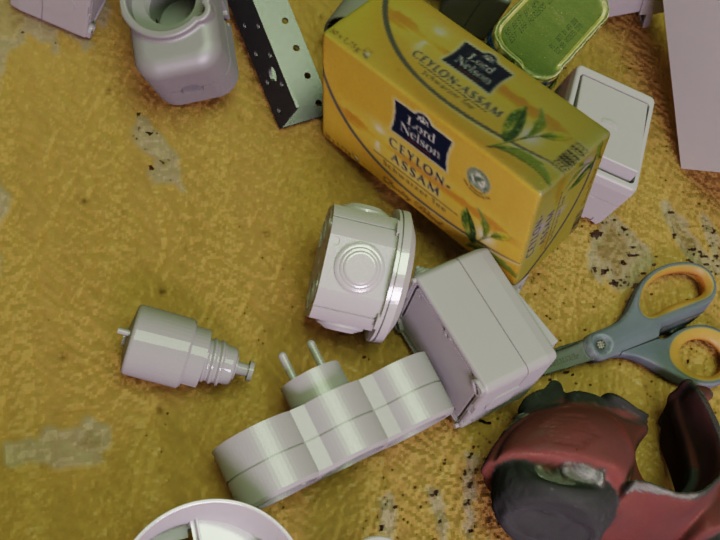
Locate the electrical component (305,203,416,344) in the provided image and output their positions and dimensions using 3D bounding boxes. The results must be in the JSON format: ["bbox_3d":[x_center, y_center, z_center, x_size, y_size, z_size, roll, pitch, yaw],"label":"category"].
[{"bbox_3d":[0.000,0.000,0.633,0.051,0.080,0.080,13,65,-7],"label":"electrical component"}]

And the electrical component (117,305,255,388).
[{"bbox_3d":[-0.098,0.047,0.603,0.078,0.040,0.040,17,64,-11],"label":"electrical component"}]

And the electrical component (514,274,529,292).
[{"bbox_3d":[0.093,-0.006,0.688,0.040,0.040,0.046,31,67,-4],"label":"electrical component"}]

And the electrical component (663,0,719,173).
[{"bbox_3d":[0.268,-0.146,0.740,0.062,0.089,0.150,-19,108,-26],"label":"electrical component"}]

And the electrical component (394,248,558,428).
[{"bbox_3d":[0.066,0.033,0.642,0.061,0.061,0.096,-23,69,-22],"label":"electrical component"}]

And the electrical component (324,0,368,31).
[{"bbox_3d":[0.027,-0.169,0.733,0.079,0.044,0.077,33,62,-2],"label":"electrical component"}]

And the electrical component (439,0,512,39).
[{"bbox_3d":[0.069,-0.214,0.763,0.077,0.047,0.065,19,63,-10],"label":"electrical component"}]

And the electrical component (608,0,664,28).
[{"bbox_3d":[0.194,-0.253,0.810,0.063,0.078,0.121,-10,70,1],"label":"electrical component"}]

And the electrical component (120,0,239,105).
[{"bbox_3d":[-0.112,-0.157,0.660,0.054,0.059,0.095,-11,78,5],"label":"electrical component"}]

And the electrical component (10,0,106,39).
[{"bbox_3d":[-0.178,-0.207,0.671,0.061,0.061,0.096,22,63,-8],"label":"electrical component"}]

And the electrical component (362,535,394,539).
[{"bbox_3d":[-0.002,0.172,0.566,0.044,0.065,0.044,19,49,-23],"label":"electrical component"}]

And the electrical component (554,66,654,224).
[{"bbox_3d":[0.159,-0.092,0.734,0.062,0.061,0.096,22,63,-8],"label":"electrical component"}]

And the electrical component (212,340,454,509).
[{"bbox_3d":[-0.021,0.075,0.609,0.138,0.052,0.073,-22,76,-25],"label":"electrical component"}]

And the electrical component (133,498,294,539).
[{"bbox_3d":[-0.079,0.171,0.543,0.099,0.064,0.099,7,66,-16],"label":"electrical component"}]
